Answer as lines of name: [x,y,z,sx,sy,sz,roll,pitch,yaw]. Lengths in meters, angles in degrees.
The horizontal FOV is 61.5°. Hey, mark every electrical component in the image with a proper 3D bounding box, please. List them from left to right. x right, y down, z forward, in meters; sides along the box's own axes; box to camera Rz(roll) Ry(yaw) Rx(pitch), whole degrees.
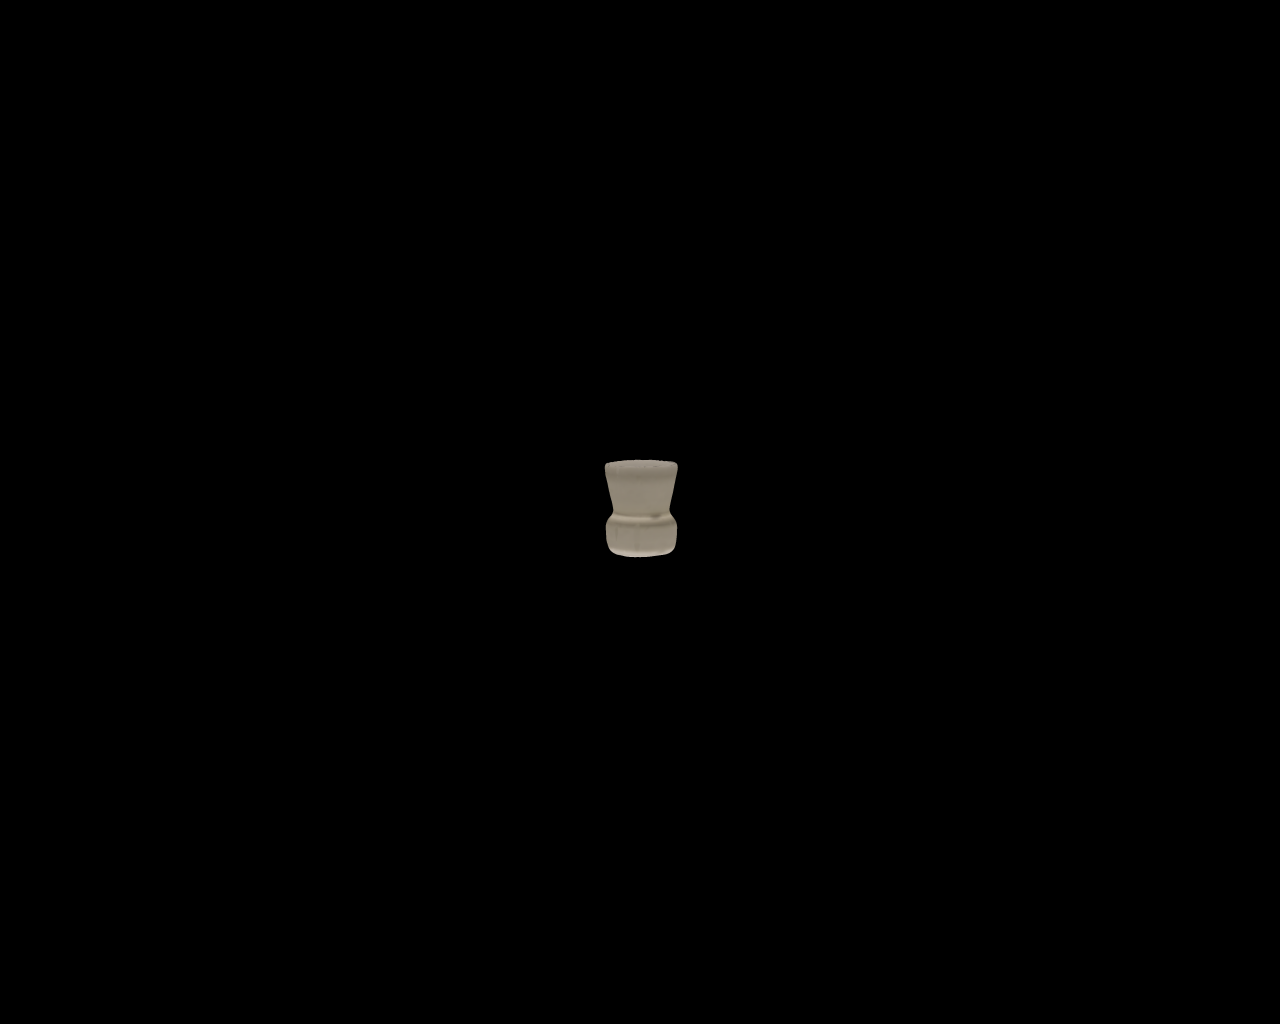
electrical component: [0.001,-0.003,0.650,0.045,0.055,0.045,0,8,0]
